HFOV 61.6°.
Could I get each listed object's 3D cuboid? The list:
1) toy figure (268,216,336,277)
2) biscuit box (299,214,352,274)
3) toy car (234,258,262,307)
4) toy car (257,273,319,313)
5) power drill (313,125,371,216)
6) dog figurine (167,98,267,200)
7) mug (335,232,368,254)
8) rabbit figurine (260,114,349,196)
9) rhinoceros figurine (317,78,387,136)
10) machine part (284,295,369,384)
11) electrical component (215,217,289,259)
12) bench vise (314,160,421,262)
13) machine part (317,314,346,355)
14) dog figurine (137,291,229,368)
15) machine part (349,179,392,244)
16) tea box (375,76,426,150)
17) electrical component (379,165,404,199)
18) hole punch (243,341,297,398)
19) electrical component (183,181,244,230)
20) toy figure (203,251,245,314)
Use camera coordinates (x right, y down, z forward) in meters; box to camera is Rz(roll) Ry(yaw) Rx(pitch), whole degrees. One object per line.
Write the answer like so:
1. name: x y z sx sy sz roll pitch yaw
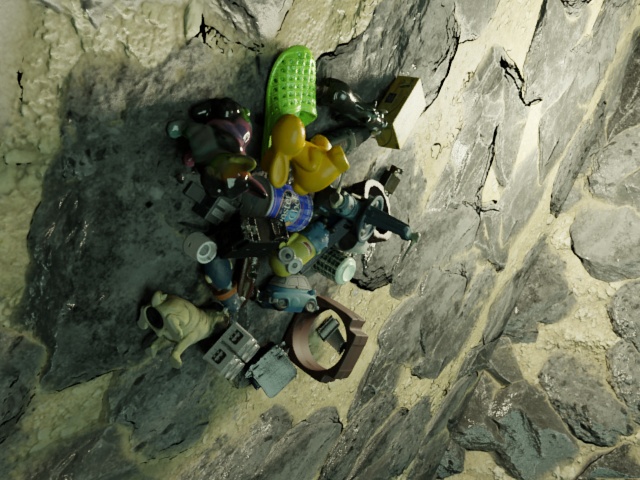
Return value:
1. toy figure: -0.043 0.018 1.275 0.180 0.082 0.089 -44 172 -30
2. biscuit box: -0.003 -0.004 1.380 0.203 0.059 0.062 -41 138 -23
3. toy car: -0.166 0.074 1.251 0.089 0.053 0.202 -8 118 -51
4. toy car: -0.080 0.130 1.360 0.161 0.109 0.103 14 81 -41
5. power drill: 0.042 -0.169 1.309 0.232 0.086 0.207 -22 133 -41
6. dog figurine: -0.158 -0.158 0.967 0.191 0.219 0.108 -39 142 -25
7. mug: 0.094 -0.010 1.484 0.107 0.081 0.109 30 68 -60
8. rabbit figurine: -0.049 -0.182 1.114 0.162 0.122 0.173 -35 135 4
9. rhinoceros figurine: 0.080 -0.305 1.229 0.190 0.112 0.073 25 82 -45
10. machine part: 0.017 0.269 1.466 0.087 0.202 0.201 20 98 -55
11. electrical component: -0.148 0.001 1.121 0.115 0.134 0.058 1 68 -39
12. bench vise: 0.114 -0.055 1.228 0.129 0.241 0.223 -60 158 -11
13. machine part: 0.042 0.292 1.643 0.084 0.039 0.138 -48 131 -23
14. dog figurine: -0.279 0.157 1.153 0.190 0.121 0.172 -36 142 -50
15. machine part: 0.134 -0.075 1.433 0.179 0.056 0.179 27 58 -55
16. tea box: 0.201 -0.325 1.371 0.169 0.068 0.098 -59 146 -25
17. electrical component: 0.199 -0.160 1.524 0.102 0.045 0.078 -57 142 -5
18. hole punch: -0.142 0.343 1.445 0.142 0.092 0.115 -37 108 -24
19. electrical component: -0.219 -0.076 1.093 0.075 0.048 0.119 -55 145 -8
20. toy figure: -0.213 0.093 1.187 0.064 0.058 0.154 -17 120 -5
